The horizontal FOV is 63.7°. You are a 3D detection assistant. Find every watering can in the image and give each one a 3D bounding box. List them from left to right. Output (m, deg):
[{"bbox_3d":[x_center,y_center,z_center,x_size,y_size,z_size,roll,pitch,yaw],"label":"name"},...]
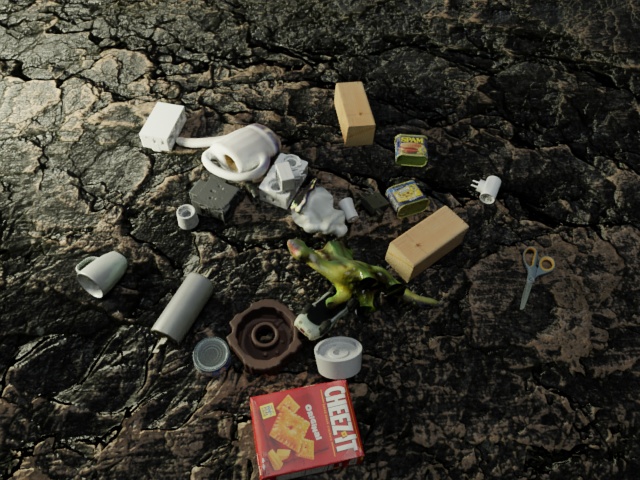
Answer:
[{"bbox_3d":[-0.264,-0.280,1.543,0.227,0.101,0.352,-35,51,-29],"label":"watering can"}]

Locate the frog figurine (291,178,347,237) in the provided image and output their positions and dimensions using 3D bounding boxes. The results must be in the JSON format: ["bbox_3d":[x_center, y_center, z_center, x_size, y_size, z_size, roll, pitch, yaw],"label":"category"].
[{"bbox_3d":[0.004,-0.072,1.425,0.158,0.121,0.141,39,44,-19],"label":"frog figurine"}]

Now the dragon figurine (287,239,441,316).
[{"bbox_3d":[0.097,0.071,1.286,0.408,0.120,0.248,14,29,-32],"label":"dragon figurine"}]
